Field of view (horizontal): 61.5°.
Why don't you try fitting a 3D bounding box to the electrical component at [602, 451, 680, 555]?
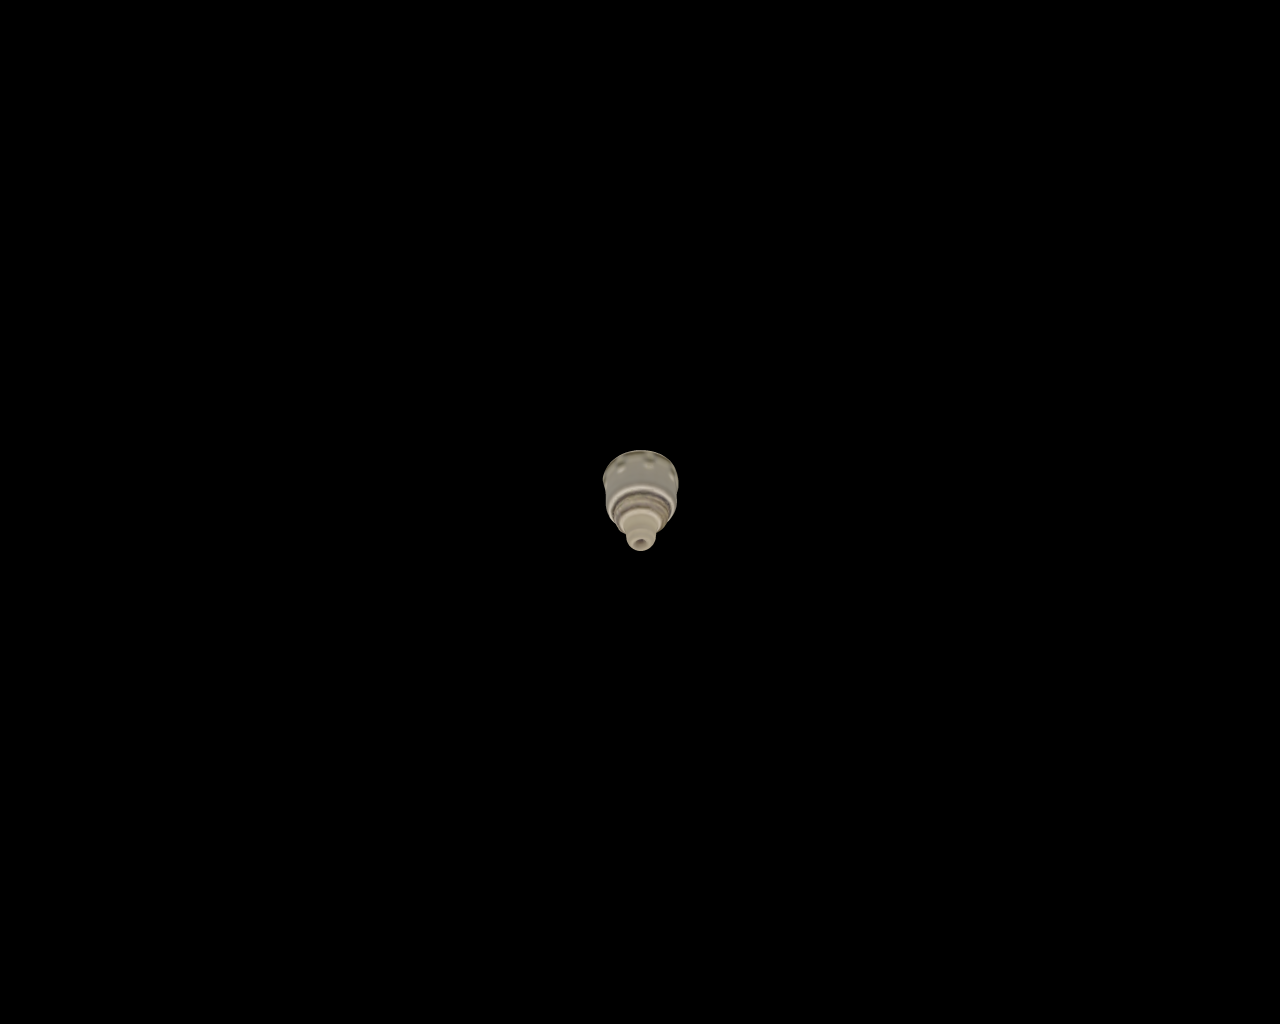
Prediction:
[{"bbox_3d":[0.001,-0.003,0.650,0.048,0.062,0.048,0,-43,0],"label":"electrical component"}]
